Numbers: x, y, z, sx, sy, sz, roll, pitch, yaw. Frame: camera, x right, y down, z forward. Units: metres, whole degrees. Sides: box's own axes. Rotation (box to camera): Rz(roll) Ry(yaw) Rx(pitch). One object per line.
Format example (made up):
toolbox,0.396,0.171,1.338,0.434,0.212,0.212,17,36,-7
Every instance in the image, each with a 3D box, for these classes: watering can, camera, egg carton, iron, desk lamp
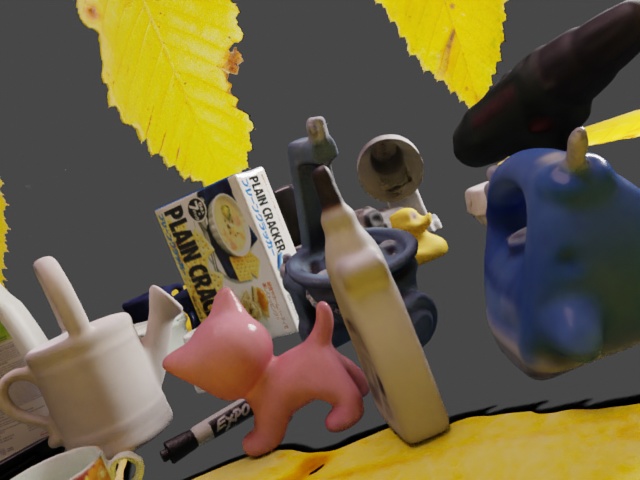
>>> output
watering can,-0.219,0.103,0.555,0.100,0.194,0.173,-17,7,42
camera,0.078,-0.008,1.049,0.143,0.101,0.136,-25,6,-38
egg carton,0.294,-0.063,0.925,0.107,0.069,0.150,-21,5,5
iron,0.158,-0.003,0.414,0.118,0.141,0.258,-21,5,1
desk lamp,0.150,-0.102,1.110,0.118,0.213,0.203,-20,5,10

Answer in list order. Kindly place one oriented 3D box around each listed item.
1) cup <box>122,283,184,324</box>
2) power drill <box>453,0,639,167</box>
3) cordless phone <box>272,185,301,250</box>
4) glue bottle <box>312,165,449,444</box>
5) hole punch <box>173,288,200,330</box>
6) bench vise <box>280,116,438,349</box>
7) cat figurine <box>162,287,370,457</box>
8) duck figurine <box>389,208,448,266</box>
cup,-0.300,0.140,1.080,0.118,0.095,0.091,-25,6,-33
power drill,0.225,-0.075,0.524,0.076,0.208,0.229,-24,6,-28
cordless phone,-0.066,0.011,0.961,0.148,0.185,0.094,-22,5,-9
glue bottle,0.030,0.035,0.361,0.037,0.173,0.078,-22,5,-7
hole punch,-0.172,0.106,0.934,0.108,0.091,0.101,-20,5,17
bench vise,-0.002,0.006,0.547,0.206,0.220,0.122,-17,7,43
cat figurine,-0.041,0.087,0.419,0.127,0.118,0.067,-21,5,8
duck figurine,0.133,-0.005,0.872,0.104,0.086,0.077,-20,5,12
